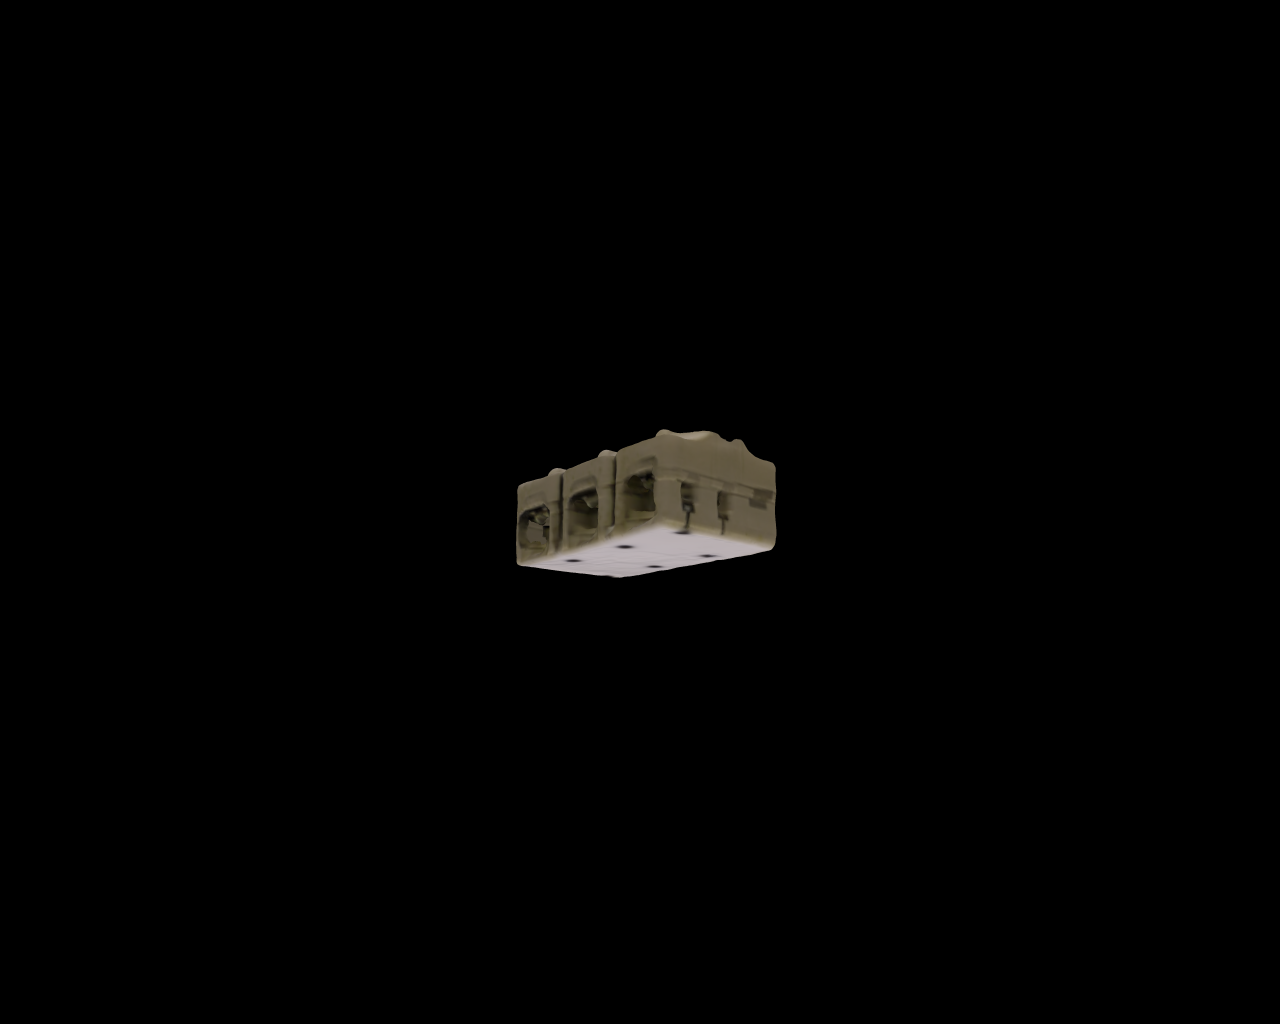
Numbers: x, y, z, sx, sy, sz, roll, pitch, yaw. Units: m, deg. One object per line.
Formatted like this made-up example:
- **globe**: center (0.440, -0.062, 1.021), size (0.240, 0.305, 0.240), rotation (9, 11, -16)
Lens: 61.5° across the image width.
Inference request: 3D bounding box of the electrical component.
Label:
- **electrical component**: center (0.001, -0.003, 0.650), size (0.089, 0.062, 0.150), rotation (11, -17, -38)
